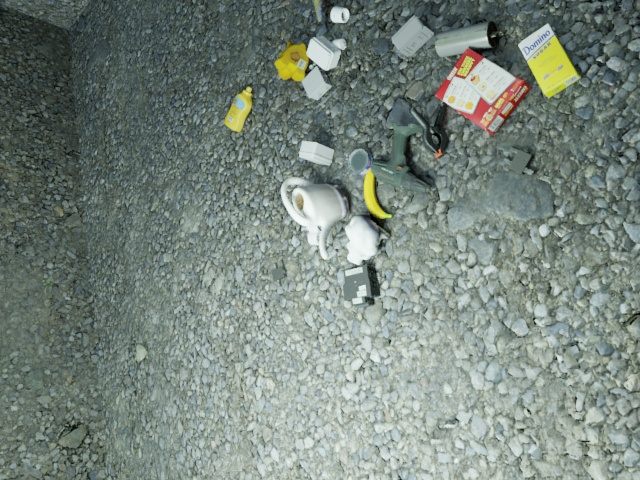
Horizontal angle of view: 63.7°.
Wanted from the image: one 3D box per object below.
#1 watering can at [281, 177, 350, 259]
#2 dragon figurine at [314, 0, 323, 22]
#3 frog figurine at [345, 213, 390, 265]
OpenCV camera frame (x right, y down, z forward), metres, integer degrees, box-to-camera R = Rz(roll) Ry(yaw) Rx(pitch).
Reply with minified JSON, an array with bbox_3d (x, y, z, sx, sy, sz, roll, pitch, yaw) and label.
[{"bbox_3d":[0.005,-0.087,1.733,0.353,0.226,0.102,58,141,27],"label":"watering can"},{"bbox_3d":[-0.028,-1.030,2.011,0.243,0.122,0.411,10,88,59],"label":"dragon figurine"},{"bbox_3d":[0.132,0.000,1.672,0.138,0.122,0.158,45,102,15],"label":"frog figurine"}]
